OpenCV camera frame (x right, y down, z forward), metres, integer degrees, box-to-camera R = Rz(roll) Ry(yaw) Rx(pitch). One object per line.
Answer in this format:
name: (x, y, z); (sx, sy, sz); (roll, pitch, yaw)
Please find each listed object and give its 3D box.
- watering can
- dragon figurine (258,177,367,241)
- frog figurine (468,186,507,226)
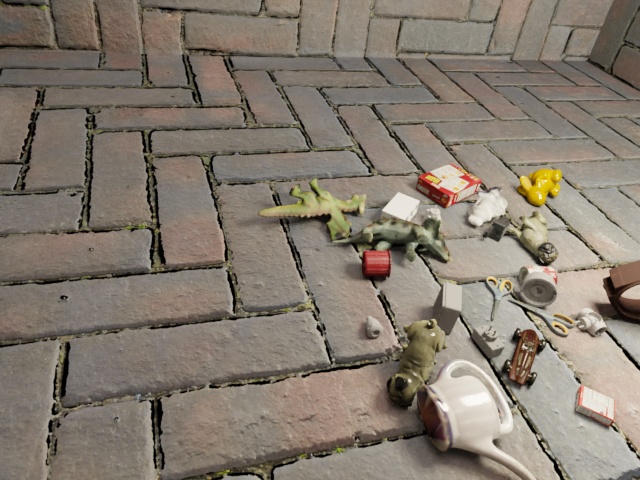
watering can: (0.362, 0.440, 1.211); (0.225, 0.356, 0.101); (-5, -43, -16)
dragon figurine: (0.006, -0.091, 1.816); (0.415, 0.119, 0.246); (-29, 59, -36)
frog figurine: (0.633, -0.109, 1.955); (0.137, 0.162, 0.120); (3, -33, 35)
